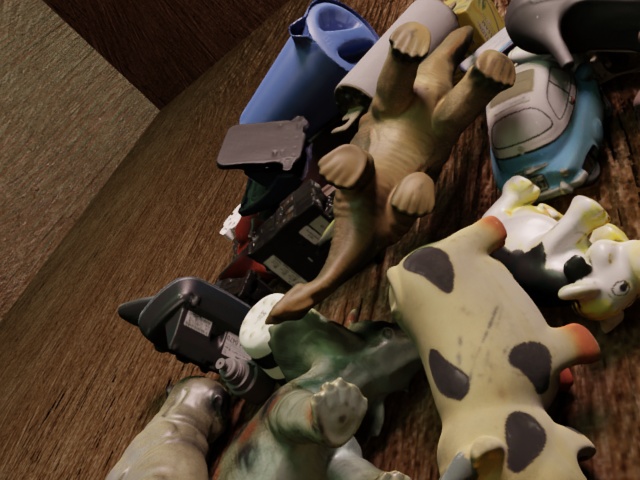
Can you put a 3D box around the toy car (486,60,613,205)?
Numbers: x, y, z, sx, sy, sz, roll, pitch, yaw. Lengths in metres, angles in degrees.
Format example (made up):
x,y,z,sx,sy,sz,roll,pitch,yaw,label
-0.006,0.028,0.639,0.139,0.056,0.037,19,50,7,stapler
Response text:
x,y,z,sx,sy,sz,roll,pitch,yaw,label
0.201,-0.110,0.507,0.109,0.102,0.162,-18,36,45,toy car

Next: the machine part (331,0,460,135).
x,y,z,sx,sy,sz,roll,pitch,yaw,label
0.096,-0.213,0.656,0.243,0.079,0.079,-50,26,-19,machine part

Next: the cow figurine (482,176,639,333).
x,y,z,sx,sy,sz,roll,pitch,yaw,label
0.177,0.018,0.399,0.098,0.068,0.167,-50,23,4,cow figurine

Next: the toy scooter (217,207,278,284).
x,y,z,sx,sy,sz,roll,pitch,yaw,label
-0.098,0.022,0.785,0.135,0.075,0.184,-48,26,15,toy scooter

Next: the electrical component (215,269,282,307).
x,y,z,sx,sy,sz,roll,pitch,yaw,label
-0.110,0.090,0.709,0.119,0.074,0.048,-26,34,40,electrical component

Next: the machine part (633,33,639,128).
x,y,z,sx,sy,sz,roll,pitch,yaw,label
0.271,-0.106,0.332,0.179,0.179,0.056,-51,26,-10,machine part

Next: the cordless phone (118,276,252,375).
x,y,z,sx,sy,sz,roll,pitch,yaw,label
-0.169,0.115,0.673,0.184,0.146,0.089,-11,52,46,cordless phone

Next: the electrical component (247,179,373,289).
x,y,z,sx,sy,sz,roll,pitch,yaw,label
-0.001,-0.002,0.631,0.134,0.114,0.058,-35,33,20,electrical component

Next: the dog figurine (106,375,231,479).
x,y,z,sx,sy,sz,roll,pitch,yaw,label
-0.132,0.211,0.521,0.172,0.121,0.190,-13,39,43,dog figurine

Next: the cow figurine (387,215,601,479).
x,y,z,sx,sy,sz,roll,pitch,yaw,label
0.104,0.086,0.346,0.127,0.085,0.195,-18,56,-11,cow figurine

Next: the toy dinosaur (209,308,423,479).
x,y,z,sx,sy,sz,roll,pitch,yaw,label
-0.037,0.205,0.407,0.405,0.131,0.192,-57,16,-12,toy dinosaur

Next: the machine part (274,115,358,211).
x,y,z,sx,sy,sz,roll,pitch,yaw,label
0.030,-0.088,0.738,0.201,0.087,0.201,-36,28,15,machine part

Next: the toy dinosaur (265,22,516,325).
x,y,z,sx,sy,sz,roll,pitch,yaw,label
0.083,-0.102,0.510,0.471,0.105,0.198,-54,-4,-27,toy dinosaur

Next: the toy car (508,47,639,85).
x,y,z,sx,sy,sz,roll,pitch,yaw,label
0.283,-0.190,0.528,0.202,0.073,0.056,-7,46,51,toy car

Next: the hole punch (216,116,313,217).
x,y,z,sx,sy,sz,roll,pitch,yaw,label
-0.066,-0.099,0.723,0.116,0.092,0.142,-5,36,10,hole punch

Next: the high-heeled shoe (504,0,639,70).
x,y,z,sx,sy,sz,roll,pitch,yaw,label
0.283,-0.209,0.438,0.249,0.086,0.145,-15,42,22,high-heeled shoe

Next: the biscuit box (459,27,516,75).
x,y,z,sx,sy,sz,roll,pitch,yaw,label
0.270,-0.246,0.638,0.203,0.062,0.059,-38,27,15,biscuit box

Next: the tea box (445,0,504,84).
x,y,z,sx,sy,sz,roll,pitch,yaw,label
0.177,-0.279,0.779,0.170,0.098,0.068,-9,44,53,tea box
